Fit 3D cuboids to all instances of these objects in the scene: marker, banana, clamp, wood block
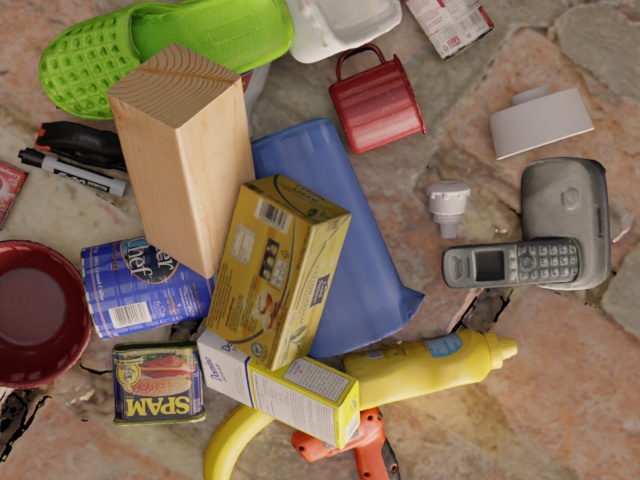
[{"bbox_3d":[-0.271,-0.075,1.169,0.121,0.020,0.020,19,94,-5],"label":"marker"},{"bbox_3d":[-0.073,0.213,1.205,0.069,0.037,0.198,39,93,-18],"label":"banana"},{"bbox_3d":[-0.219,-0.091,1.140,0.172,0.120,0.039,14,70,23],"label":"clamp"},{"bbox_3d":[-0.125,-0.073,1.031,0.091,0.206,0.090,30,57,27],"label":"wood block"}]

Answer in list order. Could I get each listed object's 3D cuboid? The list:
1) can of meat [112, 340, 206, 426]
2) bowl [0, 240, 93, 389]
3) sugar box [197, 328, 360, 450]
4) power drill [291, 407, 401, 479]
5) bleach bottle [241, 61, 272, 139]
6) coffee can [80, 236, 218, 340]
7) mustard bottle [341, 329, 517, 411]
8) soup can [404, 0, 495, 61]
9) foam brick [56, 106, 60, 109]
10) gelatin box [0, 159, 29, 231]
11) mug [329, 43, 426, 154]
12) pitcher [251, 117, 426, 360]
[{"bbox_3d":[-0.179,0.157,1.181,0.102,0.057,0.084,-2,94,-4],"label":"can of meat"},{"bbox_3d":[-0.325,0.077,1.163,0.162,0.055,0.162,0,96,-4],"label":"bowl"},{"bbox_3d":[-0.044,0.152,1.137,0.176,0.093,0.048,24,55,22],"label":"sugar box"},{"bbox_3d":[0.038,0.292,1.209,0.184,0.057,0.187,-25,100,-4],"label":"power drill"},{"bbox_3d":[-0.089,-0.201,1.147,0.102,0.068,0.251,5,98,-6],"label":"bleach bottle"},{"bbox_3d":[-0.175,0.043,1.145,0.140,0.103,0.103,-12,97,-2],"label":"coffee can"},{"bbox_3d":[0.123,0.137,1.177,0.191,0.096,0.058,-13,98,-2],"label":"mustard bottle"},{"bbox_3d":[0.134,-0.254,1.152,0.068,0.068,0.102,-34,97,0],"label":"soup can"},{"bbox_3d":[-0.240,-0.164,1.145,0.078,0.051,0.053,1,96,-4],"label":"foam brick"},{"bbox_3d":[-0.373,-0.060,1.158,0.089,0.030,0.073,27,93,-6],"label":"gelatin box"},{"bbox_3d":[0.055,-0.154,1.149,0.081,0.093,0.117,-21,91,3],"label":"mug"},{"bbox_3d":[-0.008,0.001,1.145,0.149,0.145,0.243,-23,94,-30],"label":"pitcher"}]
